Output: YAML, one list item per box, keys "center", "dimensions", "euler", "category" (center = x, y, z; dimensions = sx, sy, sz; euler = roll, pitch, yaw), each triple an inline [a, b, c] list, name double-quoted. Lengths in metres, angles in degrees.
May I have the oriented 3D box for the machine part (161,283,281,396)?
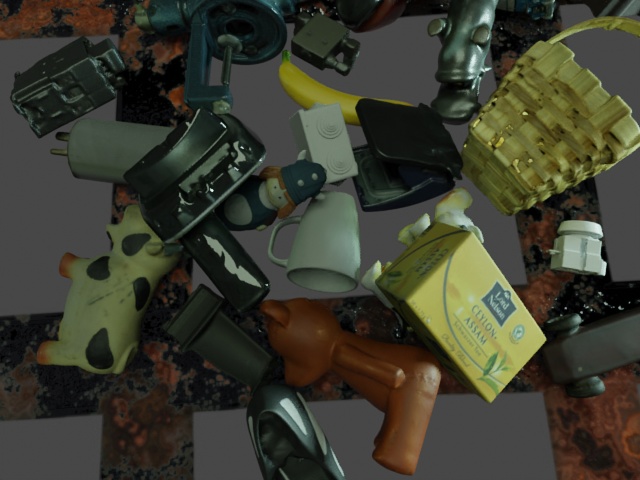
- center: [-0.107, 0.115, 0.611]
  dimensions: [0.139, 0.039, 0.084]
  euler: [39, 74, 12]
  category: "machine part"

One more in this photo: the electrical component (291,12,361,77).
- center: [0.007, -0.253, 0.697]
  dimensions: [0.102, 0.045, 0.078]
  euler: [27, 70, 10]
  category: "electrical component"

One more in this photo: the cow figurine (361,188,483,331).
- center: [0.132, 0.020, 0.614]
  dimensions: [0.167, 0.068, 0.098]
  euler: [-45, 84, -6]
  category: "cow figurine"

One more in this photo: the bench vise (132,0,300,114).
- center: [-0.137, -0.249, 0.667]
  dimensions: [0.224, 0.128, 0.240]
  euler: [0, 69, 1]
  category: "bench vise"

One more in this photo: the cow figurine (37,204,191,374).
- center: [-0.222, 0.053, 0.606]
  dimensions: [0.127, 0.085, 0.195]
  euler: [11, 79, 2]
  category: "cow figurine"

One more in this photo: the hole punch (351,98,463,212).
- center: [0.093, -0.095, 0.630]
  dimensions: [0.116, 0.092, 0.142]
  euler: [3, 44, -17]
  category: "hole punch"

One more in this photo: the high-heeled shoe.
- center: [-0.008, 0.259, 0.515]
  dimensions: [0.086, 0.145, 0.249]
  euler: [-22, 74, -3]
  category: "high-heeled shoe"

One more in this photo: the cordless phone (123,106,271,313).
- center: [-0.094, -0.029, 0.554]
  dimensions: [0.146, 0.088, 0.184]
  euler: [-40, 83, 3]
  category: "cordless phone"

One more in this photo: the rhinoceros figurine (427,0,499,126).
- center: [0.175, -0.238, 0.661]
  dimensions: [0.073, 0.112, 0.190]
  euler: [9, 86, 19]
  category: "rhinoceros figurine"

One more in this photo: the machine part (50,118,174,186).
- center: [-0.207, -0.100, 0.650]
  dimensions: [0.243, 0.079, 0.079]
  euler: [8, 76, 3]
  category: "machine part"

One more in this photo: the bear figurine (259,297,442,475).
- center: [0.021, 0.140, 0.561]
  dimensions: [0.196, 0.120, 0.132]
  euler: [17, 80, 8]
  category: "bear figurine"

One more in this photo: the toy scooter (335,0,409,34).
- center: [0.109, -0.334, 0.675]
  dimensions: [0.135, 0.184, 0.075]
  euler: [-19, 74, -47]
  category: "toy scooter"

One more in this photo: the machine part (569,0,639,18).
- center: [0.395, -0.375, 0.708]
  dimensions: [0.179, 0.056, 0.179]
  euler: [2, 73, -6]
  category: "machine part"

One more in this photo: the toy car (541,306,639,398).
- center: [0.336, 0.107, 0.594]
  dimensions: [0.202, 0.053, 0.089]
  euler: [-17, 86, -7]
  category: "toy car"

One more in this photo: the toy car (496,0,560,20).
- center: [0.251, -0.360, 0.703]
  dimensions: [0.103, 0.109, 0.161]
  euler: [-15, 86, 20]
  category: "toy car"

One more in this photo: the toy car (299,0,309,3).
- center: [0.021, -0.371, 0.728]
  dimensions: [0.202, 0.056, 0.073]
  euler: [-11, 69, -3]
  category: "toy car"

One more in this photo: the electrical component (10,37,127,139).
- center: [-0.305, -0.196, 0.661]
  dimensions: [0.134, 0.058, 0.115]
  euler: [-32, 42, -7]
  category: "electrical component"

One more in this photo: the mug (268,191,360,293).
- center: [-0.001, -0.002, 0.624]
  dimensions: [0.110, 0.080, 0.107]
  euler: [6, 65, 13]
  category: "mug"

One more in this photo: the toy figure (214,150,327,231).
- center: [-0.057, -0.048, 0.604]
  dimensions: [0.064, 0.154, 0.058]
  euler: [44, 48, -28]
  category: "toy figure"

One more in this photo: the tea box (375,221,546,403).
- center: [0.147, 0.074, 0.557]
  dimensions: [0.098, 0.068, 0.169]
  euler: [-46, 114, -7]
  category: "tea box"
